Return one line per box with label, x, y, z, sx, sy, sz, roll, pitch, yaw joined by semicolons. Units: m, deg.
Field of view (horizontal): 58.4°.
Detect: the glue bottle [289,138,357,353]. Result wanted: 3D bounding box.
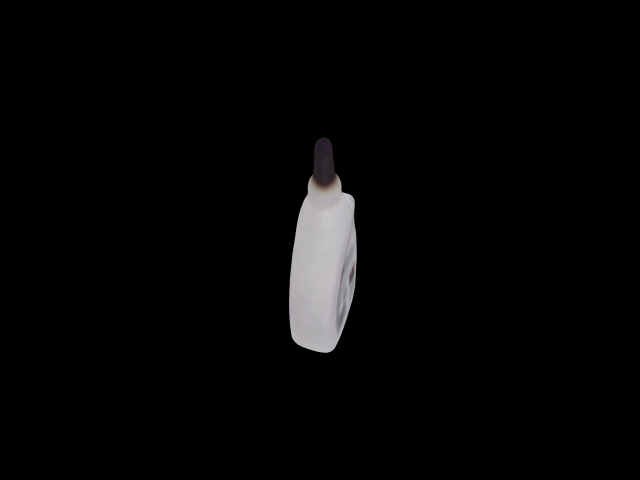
glue bottle;0.004;0.001;0.400;0.037;0.173;0.078;13;47;13
